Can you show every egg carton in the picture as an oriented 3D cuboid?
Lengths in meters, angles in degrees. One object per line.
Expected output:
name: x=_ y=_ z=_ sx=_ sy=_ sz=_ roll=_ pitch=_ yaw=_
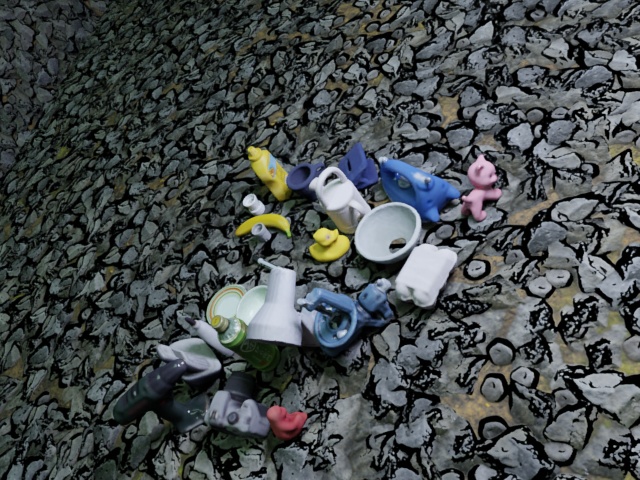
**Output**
egg carton: x=0.236 y=0.080 z=1.280 sx=0.107 sy=0.070 sz=0.150 roll=17 pitch=68 yaw=40

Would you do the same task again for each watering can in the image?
watering can: x=0.042 y=-0.108 z=1.456 sx=0.172 sy=0.195 sz=0.101 roll=3 pitch=60 yaw=34

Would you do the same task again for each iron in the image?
iron: x=0.212 y=-0.149 z=1.415 sx=0.119 sy=0.142 sz=0.257 roll=-48 pitch=46 yaw=-7

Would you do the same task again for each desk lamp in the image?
desk lamp: x=-0.063 y=0.170 z=1.302 sx=0.117 sy=0.214 sz=0.203 roll=-2 pitch=57 yaw=31

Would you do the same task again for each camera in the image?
camera: x=-0.186 y=0.372 z=1.310 sx=0.142 sy=0.101 sz=0.137 roll=-3 pitch=56 yaw=31

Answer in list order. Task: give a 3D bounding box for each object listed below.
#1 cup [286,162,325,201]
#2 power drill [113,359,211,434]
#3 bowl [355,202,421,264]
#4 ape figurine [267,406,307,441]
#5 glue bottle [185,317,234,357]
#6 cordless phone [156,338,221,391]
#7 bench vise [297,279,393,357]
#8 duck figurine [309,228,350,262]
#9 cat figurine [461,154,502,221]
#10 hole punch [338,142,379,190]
cup: x=-0.024 y=-0.162 z=1.608 sx=0.117 sy=0.095 sz=0.091 roll=-33 pitch=46 yaw=7
power drill: x=-0.353 y=0.373 z=1.340 sx=0.229 sy=0.209 sz=0.075 roll=-32 pitch=46 yaw=9
bowl: x=0.173 y=-0.004 z=1.379 sx=0.167 sy=0.075 sz=0.167 roll=-17 pitch=50 yaw=22
ape figurine: x=-0.081 y=0.388 z=1.237 sx=0.077 sy=0.092 sz=0.076 roll=26 pitch=74 yaw=42
glue bottle: x=-0.279 y=0.231 z=1.422 sx=0.077 sy=0.174 sz=0.037 roll=29 pitch=76 yaw=43
cordless phone: x=-0.343 y=0.282 z=1.417 sx=0.094 sy=0.186 sz=0.147 roll=-47 pitch=46 yaw=-6
bench vise: x=0.048 y=0.140 z=1.250 sx=0.121 sy=0.220 sz=0.207 roll=29 pitch=76 yaw=43
duck figurine: x=0.013 y=0.005 z=1.466 sx=0.104 sy=0.086 sz=0.077 roll=-20 pitch=49 yaw=19
cat figurine: x=0.364 y=-0.127 z=1.319 sx=0.067 sy=0.118 sz=0.128 roll=25 pitch=73 yaw=42
hole punch: x=0.094 y=-0.193 z=1.558 sx=0.101 sy=0.091 sz=0.108 roll=-25 pitch=48 yaw=14
